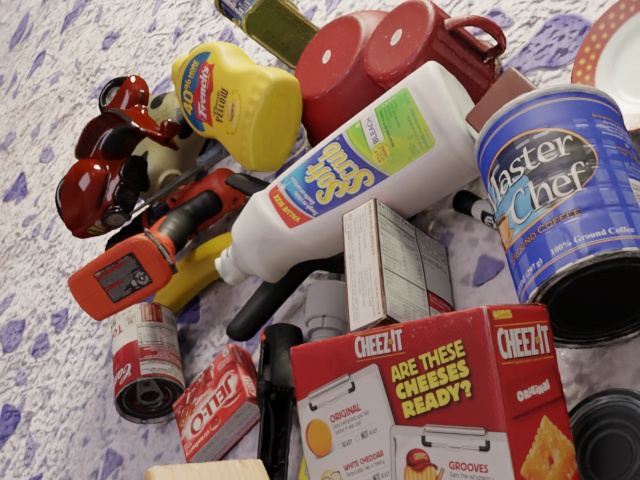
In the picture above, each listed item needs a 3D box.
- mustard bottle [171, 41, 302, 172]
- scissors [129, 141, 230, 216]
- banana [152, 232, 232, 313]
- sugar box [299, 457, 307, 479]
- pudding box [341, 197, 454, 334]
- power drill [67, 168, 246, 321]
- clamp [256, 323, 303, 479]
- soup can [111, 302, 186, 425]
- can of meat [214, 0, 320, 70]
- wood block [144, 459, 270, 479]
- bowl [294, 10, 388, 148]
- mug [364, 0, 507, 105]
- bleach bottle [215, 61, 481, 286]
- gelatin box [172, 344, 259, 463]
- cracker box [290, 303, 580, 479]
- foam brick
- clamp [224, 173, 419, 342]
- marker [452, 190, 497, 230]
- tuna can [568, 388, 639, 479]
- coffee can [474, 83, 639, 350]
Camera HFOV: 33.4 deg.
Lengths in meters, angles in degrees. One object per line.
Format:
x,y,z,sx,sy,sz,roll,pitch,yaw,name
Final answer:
-0.094,-0.143,1.055,0.192,0.058,0.096,36,122,45,mustard bottle
-0.113,-0.093,1.107,0.202,0.016,0.096,-29,27,2,scissors
-0.102,0.030,1.046,0.198,0.037,0.069,-17,51,44,banana
0.067,0.137,0.754,0.177,0.048,0.093,-8,60,44,sugar box
0.059,0.035,0.797,0.039,0.089,0.113,-33,43,31,pudding box
-0.175,0.007,1.064,0.185,0.057,0.187,-30,14,26,power drill
-0.028,0.113,0.856,0.171,0.039,0.120,-98,29,-54,clamp
-0.167,0.118,1.034,0.069,0.068,0.102,-42,39,23,soup can
-0.051,-0.230,1.119,0.057,0.102,0.084,-51,38,9,can of meat
-0.060,0.247,0.713,0.206,0.090,0.090,-124,38,-58,wood block
0.026,-0.160,1.013,0.162,0.055,0.162,-31,43,34,bowl
0.100,-0.153,0.892,0.117,0.081,0.093,-20,50,42,mug
0.018,-0.033,0.862,0.251,0.068,0.102,-35,54,22,bleach bottle
-0.090,0.148,0.950,0.089,0.030,0.073,-47,37,17,gelatin box
0.074,0.156,0.643,0.164,0.071,0.214,-17,77,44,cracker box
0.155,-0.079,0.775,0.053,0.078,0.051,-49,38,14,foam brick
-0.006,0.001,0.931,0.210,0.036,0.164,-11,68,35,clamp
0.138,-0.014,0.798,0.020,0.020,0.121,-58,35,1,marker
0.178,0.132,0.629,0.086,0.033,0.086,-30,44,35,tuna can
0.165,-0.016,0.687,0.103,0.102,0.140,-36,45,30,coffee can
